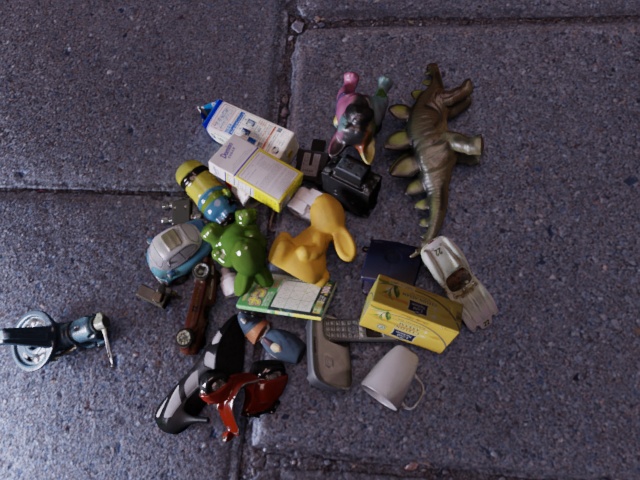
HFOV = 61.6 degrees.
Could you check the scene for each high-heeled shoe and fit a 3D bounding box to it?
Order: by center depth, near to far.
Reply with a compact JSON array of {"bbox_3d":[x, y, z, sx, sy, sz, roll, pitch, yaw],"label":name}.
[{"bbox_3d":[-0.241,0.266,1.081,0.145,0.086,0.249,-6,53,35],"label":"high-heeled shoe"}]

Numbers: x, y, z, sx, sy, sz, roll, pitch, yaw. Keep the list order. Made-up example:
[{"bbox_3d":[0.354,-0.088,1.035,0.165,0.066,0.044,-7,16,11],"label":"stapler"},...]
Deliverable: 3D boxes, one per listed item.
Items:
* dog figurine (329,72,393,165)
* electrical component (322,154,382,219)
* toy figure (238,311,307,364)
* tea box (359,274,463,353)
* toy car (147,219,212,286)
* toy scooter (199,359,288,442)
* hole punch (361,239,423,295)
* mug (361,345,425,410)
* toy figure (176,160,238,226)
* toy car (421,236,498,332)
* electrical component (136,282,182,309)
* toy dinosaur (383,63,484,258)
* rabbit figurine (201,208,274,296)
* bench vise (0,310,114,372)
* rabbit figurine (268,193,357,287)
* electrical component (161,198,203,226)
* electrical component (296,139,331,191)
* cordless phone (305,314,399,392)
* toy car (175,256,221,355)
[{"bbox_3d":[0.074,-0.226,1.085,0.108,0.191,0.219,14,57,0],"label":"dog figurine"},{"bbox_3d":[0.063,-0.114,1.101,0.115,0.134,0.058,26,67,14],"label":"electrical component"},{"bbox_3d":[-0.102,0.193,1.071,0.155,0.064,0.058,26,76,16],"label":"toy figure"},{"bbox_3d":[0.170,0.140,1.010,0.170,0.098,0.068,18,51,1],"label":"tea box"},{"bbox_3d":[-0.298,0.018,1.130,0.162,0.103,0.109,-34,74,-1],"label":"toy car"},{"bbox_3d":[-0.140,0.303,1.014,0.184,0.075,0.135,-2,89,-36],"label":"toy scooter"},{"bbox_3d":[0.142,0.055,1.069,0.142,0.092,0.116,10,72,13],"label":"hole punch"},{"bbox_3d":[0.149,0.259,1.012,0.110,0.080,0.107,31,72,14],"label":"mug"},{"bbox_3d":[-0.239,-0.100,1.162,0.082,0.089,0.180,-36,70,-9],"label":"toy figure"},{"bbox_3d":[0.269,0.085,1.035,0.073,0.056,0.201,-35,94,-4],"label":"toy car"},{"bbox_3d":[-0.334,0.113,1.111,0.078,0.102,0.045,26,74,4],"label":"electrical component"},{"bbox_3d":[0.236,-0.188,1.123,0.199,0.105,0.471,-7,63,13],"label":"toy dinosaur"},{"bbox_3d":[-0.156,0.031,1.054,0.121,0.170,0.159,-17,107,-14],"label":"rabbit figurine"},{"bbox_3d":[-0.541,0.190,1.050,0.224,0.240,0.129,-8,76,22],"label":"bench vise"},{"bbox_3d":[-0.002,-0.003,1.053,0.162,0.122,0.173,27,89,8],"label":"rabbit figurine"},{"bbox_3d":[-0.306,-0.062,1.195,0.094,0.021,0.063,-4,73,7],"label":"electrical component"},{"bbox_3d":[-0.013,-0.172,1.176,0.075,0.047,0.119,14,78,10],"label":"electrical component"},{"bbox_3d":[0.065,0.214,1.028,0.184,0.088,0.147,-2,54,-2],"label":"cordless phone"},{"bbox_3d":[-0.241,0.135,1.095,0.053,0.089,0.202,9,74,11],"label":"toy car"}]
